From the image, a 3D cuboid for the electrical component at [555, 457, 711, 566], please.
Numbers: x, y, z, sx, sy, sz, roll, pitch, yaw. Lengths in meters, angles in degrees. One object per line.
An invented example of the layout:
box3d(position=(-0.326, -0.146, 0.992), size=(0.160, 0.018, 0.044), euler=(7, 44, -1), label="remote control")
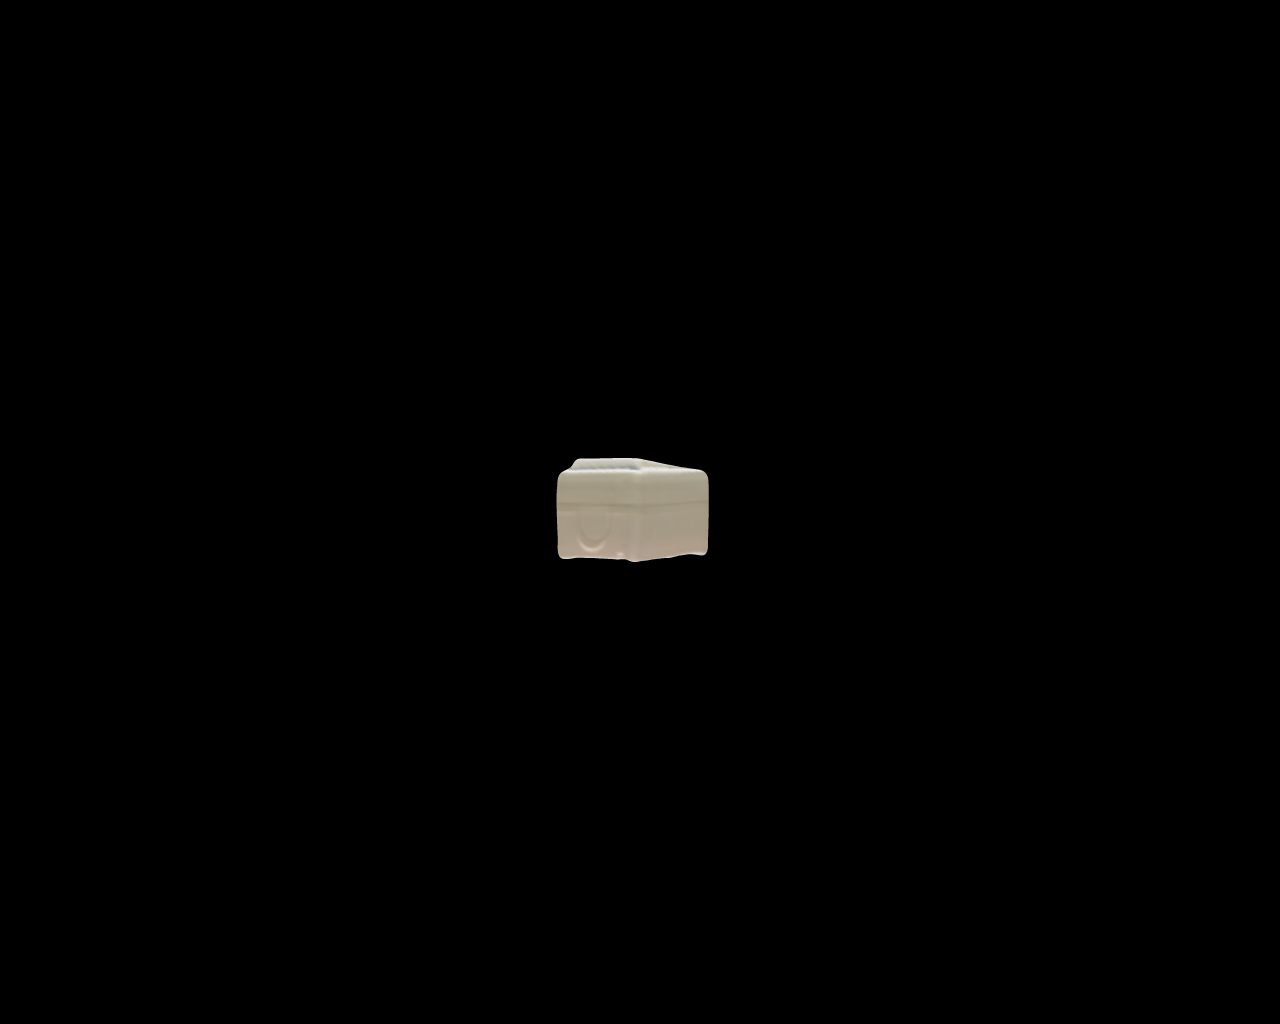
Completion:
box3d(position=(0.001, -0.003, 0.650), size=(0.062, 0.061, 0.096), euler=(2, 3, 36), label="electrical component")
